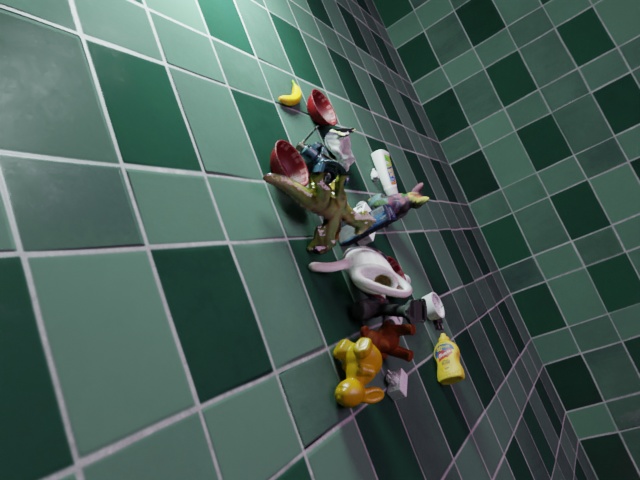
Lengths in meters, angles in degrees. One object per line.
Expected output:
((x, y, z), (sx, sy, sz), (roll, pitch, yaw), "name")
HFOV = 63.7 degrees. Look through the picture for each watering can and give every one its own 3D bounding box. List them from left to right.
((0.120, 0.088, 1.587), (0.346, 0.103, 0.228), (19, 18, -14), "watering can")

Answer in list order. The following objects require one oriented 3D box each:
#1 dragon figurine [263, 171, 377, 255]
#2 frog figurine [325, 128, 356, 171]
((0.005, -0.077, 1.523), (0.411, 0.122, 0.243), (-3, 92, -36), "dragon figurine")
((0.078, -0.347, 1.984), (0.140, 0.123, 0.156), (-72, 166, -66), "frog figurine")
